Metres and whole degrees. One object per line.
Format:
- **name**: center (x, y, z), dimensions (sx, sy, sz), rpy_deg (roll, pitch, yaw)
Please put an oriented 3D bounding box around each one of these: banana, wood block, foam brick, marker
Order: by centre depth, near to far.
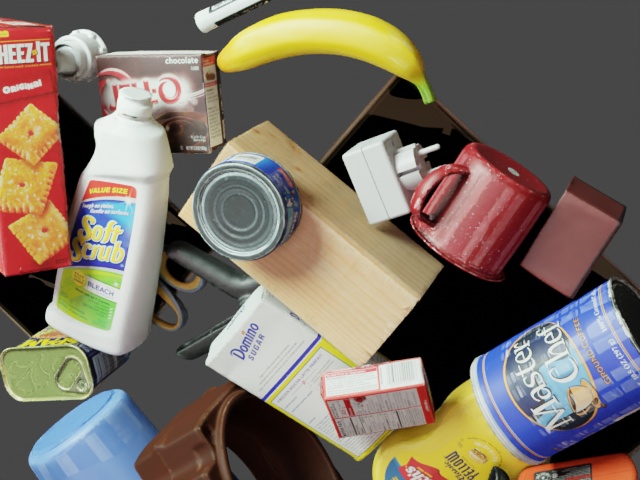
- **foam brick**: center (0.206, -0.003, 0.871), dimensions (0.051, 0.053, 0.078), rpy_deg (31, 114, 9)
- **banana**: center (0.004, -0.162, 0.903), dimensions (0.198, 0.037, 0.070), rpy_deg (12, 109, 17)
- **marker**: center (-0.054, -0.210, 0.919), dimensions (0.121, 0.020, 0.020), rpy_deg (-19, 99, 25)
- **wood block**: center (-0.006, 0.001, 0.931), dimensions (0.206, 0.090, 0.091), rpy_deg (40, 117, 4)

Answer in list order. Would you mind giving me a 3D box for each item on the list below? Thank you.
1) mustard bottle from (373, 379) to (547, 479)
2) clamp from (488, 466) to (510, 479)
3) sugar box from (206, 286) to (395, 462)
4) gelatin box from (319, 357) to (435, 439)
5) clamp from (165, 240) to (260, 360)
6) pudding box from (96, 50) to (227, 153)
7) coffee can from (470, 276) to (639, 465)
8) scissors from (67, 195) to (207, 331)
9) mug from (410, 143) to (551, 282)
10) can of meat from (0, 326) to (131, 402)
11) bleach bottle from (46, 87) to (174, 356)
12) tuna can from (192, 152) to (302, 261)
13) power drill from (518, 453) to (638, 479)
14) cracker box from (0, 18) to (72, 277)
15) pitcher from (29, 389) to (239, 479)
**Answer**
- **mustard bottle**: center (0.106, 0.207, 0.972), dimensions (0.096, 0.058, 0.192), rpy_deg (44, 118, -12)
- **clamp**: center (0.115, 0.299, 0.977), dimensions (0.165, 0.036, 0.210), rpy_deg (-14, 120, 15)
- **sugar box**: center (-0.005, 0.120, 0.969), dimensions (0.176, 0.048, 0.093), rpy_deg (36, 116, -10)
- **gelatin box**: center (0.050, 0.135, 0.914), dimensions (0.089, 0.030, 0.073), rpy_deg (-10, 142, 8)
- **clamp**: center (-0.067, 0.051, 0.993), dimensions (0.172, 0.039, 0.120), rpy_deg (-7, 115, 14)
- **pudding box**: center (-0.144, -0.126, 0.968), dimensions (0.114, 0.039, 0.090), rpy_deg (2, 108, 21)
- **coffee can**: center (0.210, 0.108, 0.877), dimensions (0.140, 0.102, 0.103), rpy_deg (-36, 92, 26)
- **scissors**: center (-0.185, -0.002, 1.037), dimensions (0.096, 0.016, 0.202), rpy_deg (-35, 93, 25)
- **mug**: center (0.124, -0.029, 0.864), dimensions (0.117, 0.093, 0.082), rpy_deg (18, 114, -34)
- **can of meat**: center (-0.250, 0.117, 1.062), dimensions (0.102, 0.083, 0.057), rpy_deg (-6, 105, 22)
- **bleach bottle**: center (-0.189, -0.021, 0.976), dimensions (0.103, 0.068, 0.251), rpy_deg (23, 120, 19)
- **tuna can**: center (-0.061, -0.027, 0.872), dimensions (0.086, 0.033, 0.086), rpy_deg (7, 110, 19)
- **power drill**: center (0.256, 0.274, 0.920), dimensions (0.185, 0.057, 0.187), rpy_deg (-15, 114, 17)
- **cracker box**: center (-0.288, -0.091, 0.971), dimensions (0.164, 0.072, 0.214), rpy_deg (22, 117, 55)
- **pitcher**: center (-0.154, 0.258, 1.007), dimensions (0.145, 0.149, 0.243), rpy_deg (-35, 100, -2)
